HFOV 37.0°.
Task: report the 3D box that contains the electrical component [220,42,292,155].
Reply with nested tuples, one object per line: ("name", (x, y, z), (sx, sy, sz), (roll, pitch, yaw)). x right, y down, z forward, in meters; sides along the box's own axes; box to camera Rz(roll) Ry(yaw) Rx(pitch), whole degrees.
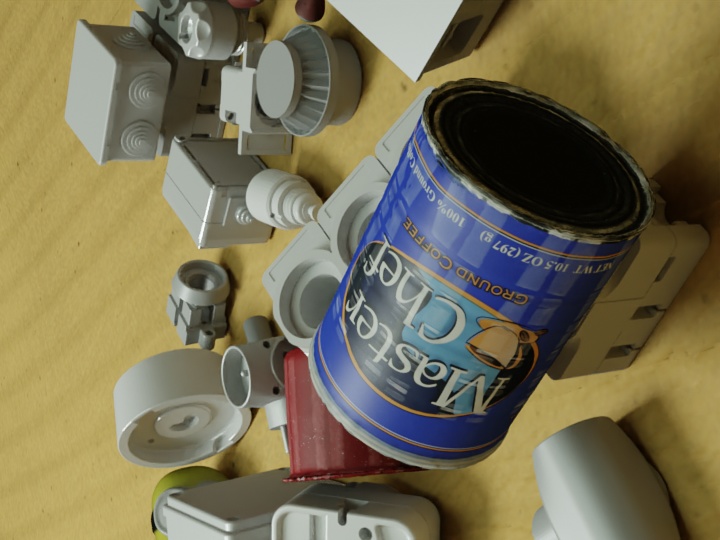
("electrical component", (-0.074, -0.127, 0.796), (0.064, 0.042, 0.081), (24, 113, 56))

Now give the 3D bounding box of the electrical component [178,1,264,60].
("electrical component", (-0.103, -0.180, 0.815), (0.043, 0.062, 0.043), (9, 101, 56))

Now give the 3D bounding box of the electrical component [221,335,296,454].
("electrical component", (-0.049, 0.087, 0.748), (0.044, 0.077, 0.079), (-32, 67, 53))

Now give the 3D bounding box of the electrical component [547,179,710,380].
("electrical component", (0.113, 0.005, 0.517), (0.050, 0.056, 0.089), (55, 136, 37))

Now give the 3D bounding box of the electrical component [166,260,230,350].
("electrical component", (-0.135, 0.025, 0.899), (0.066, 0.048, 0.055), (54, 142, 39))

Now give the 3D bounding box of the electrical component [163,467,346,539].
("electrical component", (-0.067, 0.183, 0.757), (0.109, 0.109, 0.056), (0, 96, 56))

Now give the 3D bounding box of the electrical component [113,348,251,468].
("electrical component", (-0.148, 0.107, 0.875), (0.108, 0.108, 0.060), (-59, 41, 41))

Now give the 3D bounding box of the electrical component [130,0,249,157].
("electrical component", (-0.148, -0.198, 0.881), (0.105, 0.060, 0.186), (46, 130, 44))

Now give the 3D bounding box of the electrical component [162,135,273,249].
("electrical component", (-0.105, -0.055, 0.831), (0.096, 0.062, 0.061), (49, 131, 42))

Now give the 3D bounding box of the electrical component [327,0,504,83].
("electrical component", (0.007, -0.210, 0.599), (0.186, 0.060, 0.105), (46, 133, 14))

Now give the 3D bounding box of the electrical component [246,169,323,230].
("electrical component", (-0.050, -0.048, 0.768), (0.078, 0.040, 0.040), (22, 111, 53))

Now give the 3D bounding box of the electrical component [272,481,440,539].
("electrical component", (0.000, 0.168, 0.675), (0.095, 0.059, 0.053), (3, 98, 21))

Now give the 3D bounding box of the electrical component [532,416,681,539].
("electrical component", (0.113, 0.126, 0.540), (0.079, 0.044, 0.077), (-53, 51, 44))

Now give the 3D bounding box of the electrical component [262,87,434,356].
("electrical component", (0.024, -0.013, 0.590), (0.150, 0.062, 0.089), (-48, 53, 17))

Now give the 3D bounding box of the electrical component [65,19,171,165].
("electrical component", (-0.192, -0.140, 0.851), (0.099, 0.048, 0.099), (46, 129, 44))
